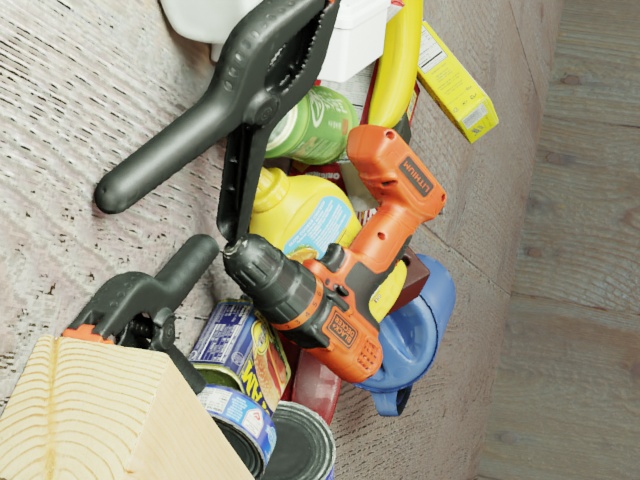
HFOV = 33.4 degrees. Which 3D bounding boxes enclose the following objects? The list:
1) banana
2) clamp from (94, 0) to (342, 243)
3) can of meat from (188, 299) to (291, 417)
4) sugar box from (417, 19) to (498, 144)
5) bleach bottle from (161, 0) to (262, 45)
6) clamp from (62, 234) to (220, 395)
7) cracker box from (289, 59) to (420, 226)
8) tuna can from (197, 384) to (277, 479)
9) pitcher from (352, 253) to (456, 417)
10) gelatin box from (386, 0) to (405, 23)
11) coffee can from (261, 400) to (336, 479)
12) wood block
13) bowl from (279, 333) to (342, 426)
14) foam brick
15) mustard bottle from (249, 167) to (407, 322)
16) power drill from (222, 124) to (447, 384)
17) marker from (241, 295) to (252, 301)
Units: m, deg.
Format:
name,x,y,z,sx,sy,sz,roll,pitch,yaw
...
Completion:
name,x,y,z,sx,sy,sz,roll,pitch,yaw
banana,0.067,-0.176,0.927,0.069,0.037,0.198,-56,154,-59
clamp,-0.047,-0.087,0.718,0.210,0.036,0.164,-54,156,3
can of meat,-0.067,0.110,0.862,0.083,0.057,0.102,-65,148,-47
sugar box,0.118,-0.191,1.145,0.048,0.176,0.093,-40,161,6
bleach bottle,-0.042,-0.254,0.749,0.102,0.068,0.250,83,21,-52
clamp,-0.115,0.068,0.727,0.171,0.039,0.120,-25,115,-63
cracker box,0.036,-0.091,1.075,0.164,0.072,0.213,48,54,-68
tuna can,-0.077,0.150,0.817,0.033,0.086,0.086,-64,157,-47
pitcher,0.094,0.097,1.276,0.149,0.145,0.242,-51,173,16
gelatin box,0.015,-0.193,0.880,0.089,0.073,0.030,-42,162,29
coffee can,-0.039,0.223,0.926,0.102,0.103,0.140,-63,162,-44
wood block,-0.113,0.154,0.672,0.206,0.090,0.090,68,35,-52
bowl,-0.023,0.127,1.030,0.162,0.055,0.162,10,90,-73
foam brick,0.062,0.043,1.067,0.078,0.053,0.051,-29,157,-27
mustard bottle,-0.006,0.001,0.928,0.096,0.058,0.191,-51,124,-13
power drill,0.017,0.000,0.871,0.184,0.057,0.187,46,66,-38
marker,-0.069,0.103,0.932,0.020,0.020,0.121,11,88,-73
